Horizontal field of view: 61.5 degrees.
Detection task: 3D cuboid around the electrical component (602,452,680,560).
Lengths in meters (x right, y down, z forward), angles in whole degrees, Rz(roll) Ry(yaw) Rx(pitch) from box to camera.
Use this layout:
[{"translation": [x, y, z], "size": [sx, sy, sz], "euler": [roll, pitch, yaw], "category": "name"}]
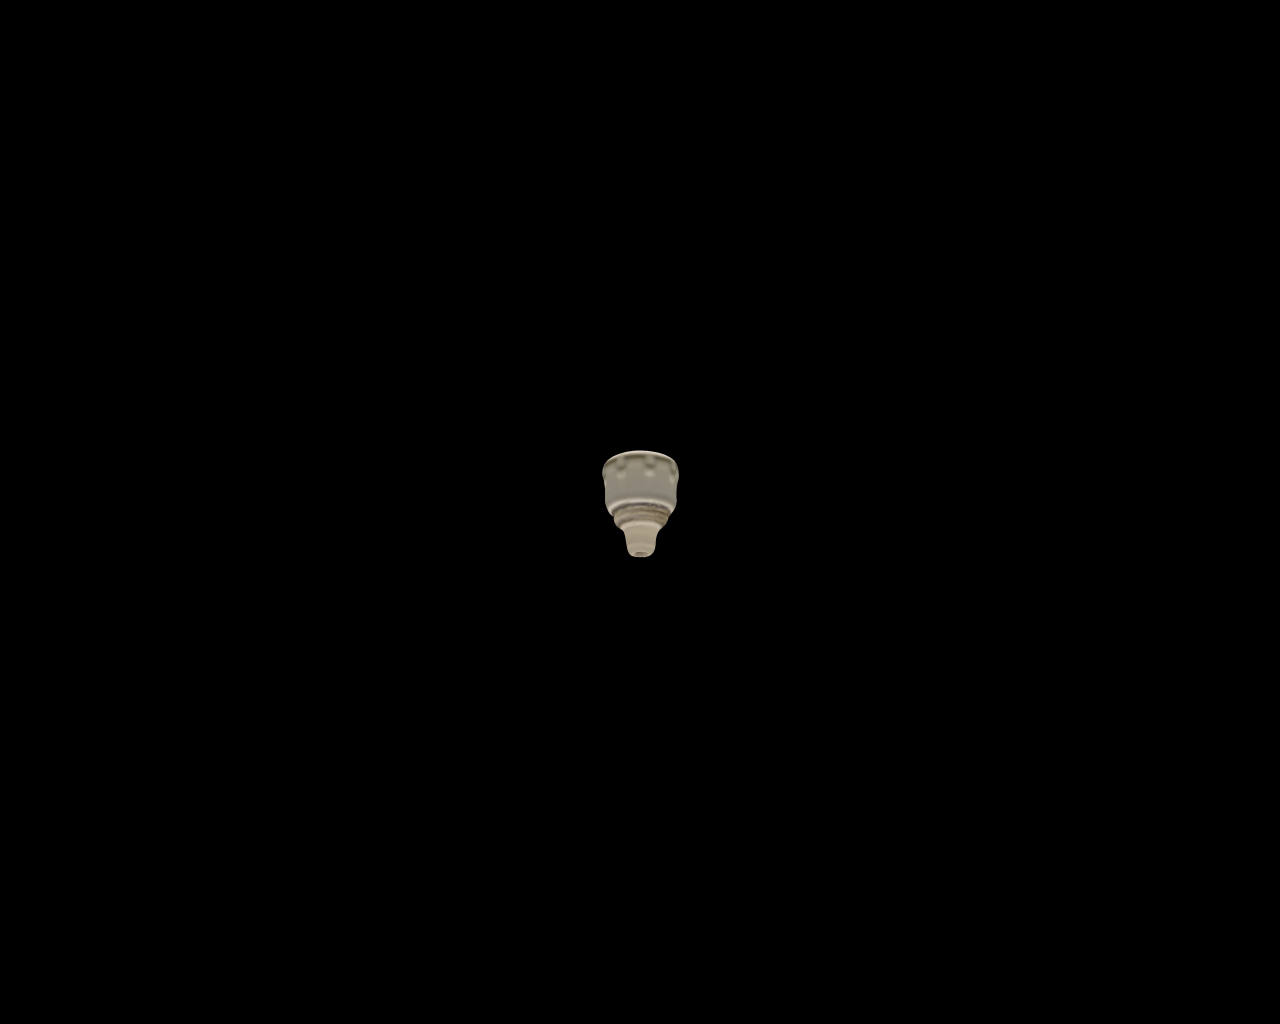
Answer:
[{"translation": [0.001, -0.003, 0.650], "size": [0.048, 0.062, 0.048], "euler": [0, -19, 0], "category": "electrical component"}]
